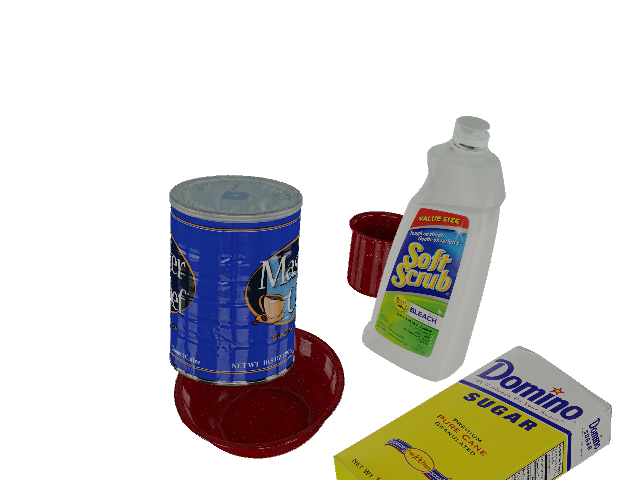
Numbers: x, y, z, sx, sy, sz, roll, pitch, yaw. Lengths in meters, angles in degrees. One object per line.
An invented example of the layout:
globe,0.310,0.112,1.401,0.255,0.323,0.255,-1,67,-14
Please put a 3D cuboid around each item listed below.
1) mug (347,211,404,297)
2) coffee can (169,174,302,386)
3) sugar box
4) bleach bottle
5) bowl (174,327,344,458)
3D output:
mug,0.087,0.023,1.313,0.117,0.081,0.093,19,27,26
coffee can,-0.068,0.029,0.843,0.103,0.140,0.103,3,19,-1
sugar box,0.107,0.144,0.740,0.176,0.048,0.093,-29,40,-24
bleach bottle,0.107,0.003,0.974,0.103,0.251,0.067,28,36,29
bowl,-0.055,0.153,1.016,0.162,0.055,0.162,-4,38,3
